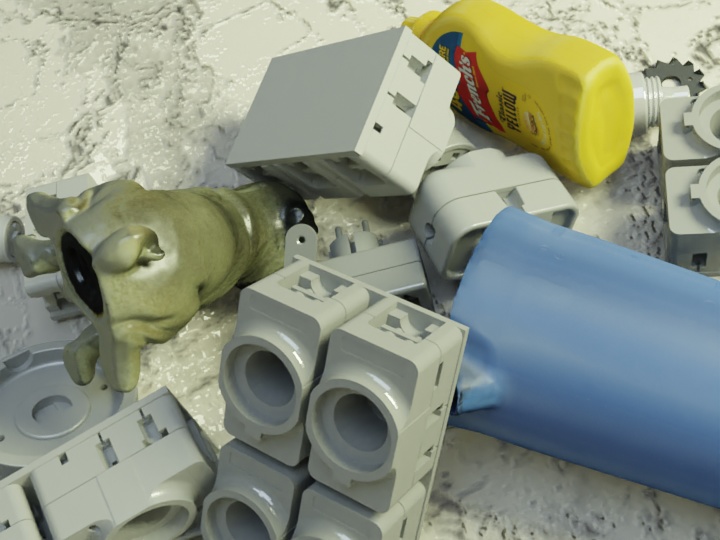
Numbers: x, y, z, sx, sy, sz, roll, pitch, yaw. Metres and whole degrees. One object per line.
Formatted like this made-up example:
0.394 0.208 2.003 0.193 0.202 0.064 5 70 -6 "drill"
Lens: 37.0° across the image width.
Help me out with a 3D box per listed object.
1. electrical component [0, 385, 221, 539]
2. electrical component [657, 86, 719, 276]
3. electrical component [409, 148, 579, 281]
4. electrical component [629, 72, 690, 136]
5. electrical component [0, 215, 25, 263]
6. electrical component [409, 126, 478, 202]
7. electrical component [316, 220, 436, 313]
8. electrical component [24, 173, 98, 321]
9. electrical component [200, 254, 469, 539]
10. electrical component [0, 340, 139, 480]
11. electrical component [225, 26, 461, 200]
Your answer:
-0.164 0.158 0.621 0.186 0.105 0.060 -30 58 -5 "electrical component"
0.285 -0.059 0.669 0.186 0.060 0.105 -2 60 12 "electrical component"
0.084 -0.038 0.694 0.095 0.053 0.059 -13 54 -23 "electrical component"
0.192 -0.114 0.734 0.062 0.043 0.043 -5 59 9 "electrical component"
-0.282 -0.024 0.795 0.065 0.044 0.044 2 60 9 "electrical component"
0.048 -0.079 0.742 0.055 0.055 0.047 -31 54 -6 "electrical component"
0.000 0.000 0.710 0.083 0.047 0.075 -14 58 5 "electrical component"
-0.201 -0.018 0.766 0.056 0.050 0.089 -14 58 6 "electrical component"
-0.020 0.101 0.574 0.105 0.186 0.060 23 29 24 "electrical component"
-0.191 0.103 0.681 0.108 0.060 0.108 -1 39 1 "electrical component"
-0.011 -0.098 0.719 0.150 0.062 0.089 2 66 52 "electrical component"
